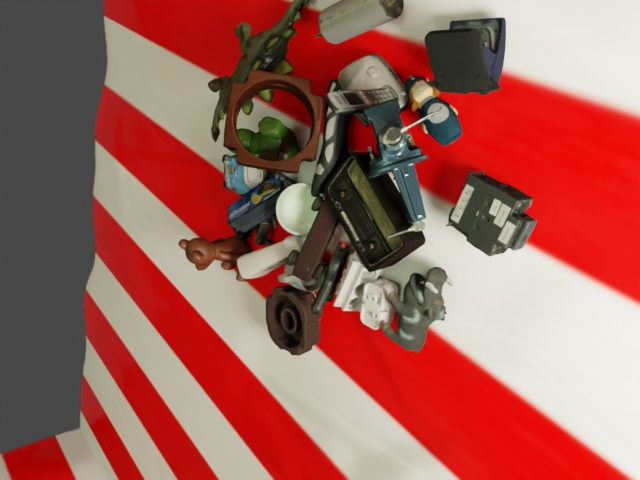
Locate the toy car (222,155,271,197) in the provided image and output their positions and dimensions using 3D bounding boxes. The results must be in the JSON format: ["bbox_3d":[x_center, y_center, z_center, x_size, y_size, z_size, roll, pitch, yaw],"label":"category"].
[{"bbox_3d":[-0.178,-0.170,1.368,0.103,0.161,0.109,-3,85,18],"label":"toy car"}]

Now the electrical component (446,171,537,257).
[{"bbox_3d":[0.296,-0.040,0.919,0.134,0.058,0.114,42,128,35],"label":"electrical component"}]

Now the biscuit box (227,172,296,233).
[{"bbox_3d":[-0.149,-0.091,1.350,0.203,0.062,0.059,-29,50,32],"label":"biscuit box"}]

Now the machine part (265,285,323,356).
[{"bbox_3d":[-0.067,0.195,1.331,0.180,0.056,0.179,13,108,46],"label":"machine part"}]

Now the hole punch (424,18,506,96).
[{"bbox_3d":[0.252,-0.313,0.912,0.142,0.092,0.115,16,138,43],"label":"hole punch"}]

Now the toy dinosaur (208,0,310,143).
[{"bbox_3d":[-0.136,-0.425,1.263,0.471,0.105,0.199,-57,42,18],"label":"toy dinosaur"}]

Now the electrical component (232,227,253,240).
[{"bbox_3d":[-0.199,-0.064,1.469,0.075,0.048,0.119,60,136,21],"label":"electrical component"}]

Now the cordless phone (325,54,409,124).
[{"bbox_3d":[0.067,-0.287,1.033,0.147,0.184,0.088,60,139,21],"label":"cordless phone"}]

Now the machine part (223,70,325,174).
[{"bbox_3d":[-0.099,-0.249,1.154,0.087,0.201,0.201,-170,88,-86],"label":"machine part"}]

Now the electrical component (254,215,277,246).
[{"bbox_3d":[-0.144,-0.029,1.420,0.078,0.045,0.102,-123,43,-63],"label":"electrical component"}]

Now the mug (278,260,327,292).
[{"bbox_3d":[-0.051,0.085,1.295,0.107,0.109,0.080,1,106,61],"label":"mug"}]

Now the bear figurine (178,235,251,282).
[{"bbox_3d":[-0.288,0.052,1.476,0.120,0.196,0.131,29,119,38],"label":"bear figurine"}]

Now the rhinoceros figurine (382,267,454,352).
[{"bbox_3d":[0.193,0.134,1.052,0.112,0.073,0.190,38,123,39],"label":"rhinoceros figurine"}]

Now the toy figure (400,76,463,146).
[{"bbox_3d":[0.204,-0.245,0.984,0.154,0.064,0.057,60,159,16],"label":"toy figure"}]

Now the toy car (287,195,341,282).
[{"bbox_3d":[-0.002,-0.004,1.215,0.089,0.053,0.202,25,96,11],"label":"toy car"}]

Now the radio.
[{"bbox_3d":[0.107,-0.057,1.111,0.131,0.073,0.229,-45,64,42],"label":"radio"}]

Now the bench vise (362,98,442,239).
[{"bbox_3d":[0.150,-0.130,0.981,0.223,0.129,0.240,-168,60,-84],"label":"bench vise"}]

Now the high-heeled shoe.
[{"bbox_3d":[0.014,-0.223,1.177,0.145,0.086,0.248,53,124,24],"label":"high-heeled shoe"}]

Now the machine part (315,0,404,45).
[{"bbox_3d":[0.079,-0.452,1.070,0.243,0.079,0.079,-4,94,48],"label":"machine part"}]

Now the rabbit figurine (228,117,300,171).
[{"bbox_3d":[-0.142,-0.238,1.295,0.170,0.159,0.121,13,105,26],"label":"rabbit figurine"}]
